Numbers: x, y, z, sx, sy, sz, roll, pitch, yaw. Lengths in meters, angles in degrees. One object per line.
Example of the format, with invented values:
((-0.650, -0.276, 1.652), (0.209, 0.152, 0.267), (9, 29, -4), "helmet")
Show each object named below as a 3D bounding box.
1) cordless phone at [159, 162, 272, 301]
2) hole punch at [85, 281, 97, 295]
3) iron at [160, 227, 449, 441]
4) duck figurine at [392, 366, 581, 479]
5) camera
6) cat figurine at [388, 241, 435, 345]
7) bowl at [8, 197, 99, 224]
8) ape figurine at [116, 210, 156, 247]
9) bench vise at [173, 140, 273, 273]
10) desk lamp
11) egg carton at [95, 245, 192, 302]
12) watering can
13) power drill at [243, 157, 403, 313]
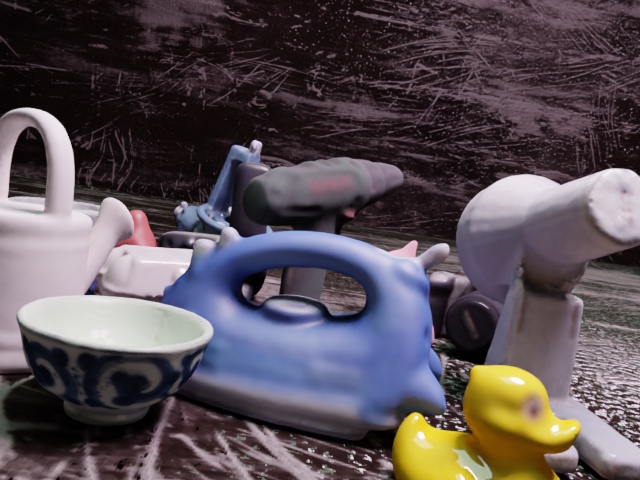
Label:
((-0.135, -0.016, 0.763), (0.148, 0.185, 0.094), (7, 6, -13), "cordless phone")
((-0.305, 0.015, 0.670), (0.101, 0.091, 0.108), (7, 6, -18), "hole punch")
((-0.027, 0.054, 0.444), (0.258, 0.141, 0.119), (10, 6, 8), "iron")
((0.095, 0.113, 0.326), (0.104, 0.086, 0.078), (11, 6, 24), "duck figurine")
((0.186, 0.082, 0.699), (0.142, 0.101, 0.137), (12, 6, 28), "camera")
((0.104, 0.059, 0.720), (0.067, 0.118, 0.127), (7, 6, -14), "cat figurine")
((-0.432, -0.025, 0.953), (0.167, 0.075, 0.167), (9, 6, -1), "bowl")
((-0.275, 0.001, 0.850), (0.078, 0.092, 0.075), (4, 8, -42), "ape figurine")
((-0.160, -0.050, 0.887), (0.206, 0.220, 0.122), (11, 6, 21), "bench vise")
((0.190, 0.048, 0.470), (0.118, 0.213, 0.203), (8, 6, -8), "desk lamp")
((-0.172, 0.048, 0.647), (0.151, 0.069, 0.107), (5, 7, -31), "egg carton")
((-0.231, -0.005, 0.455), (0.100, 0.194, 0.173), (10, 6, 9), "watering can")
((0.006, 0.002, 0.674), (0.075, 0.208, 0.230), (14, 8, 43), "power drill")
